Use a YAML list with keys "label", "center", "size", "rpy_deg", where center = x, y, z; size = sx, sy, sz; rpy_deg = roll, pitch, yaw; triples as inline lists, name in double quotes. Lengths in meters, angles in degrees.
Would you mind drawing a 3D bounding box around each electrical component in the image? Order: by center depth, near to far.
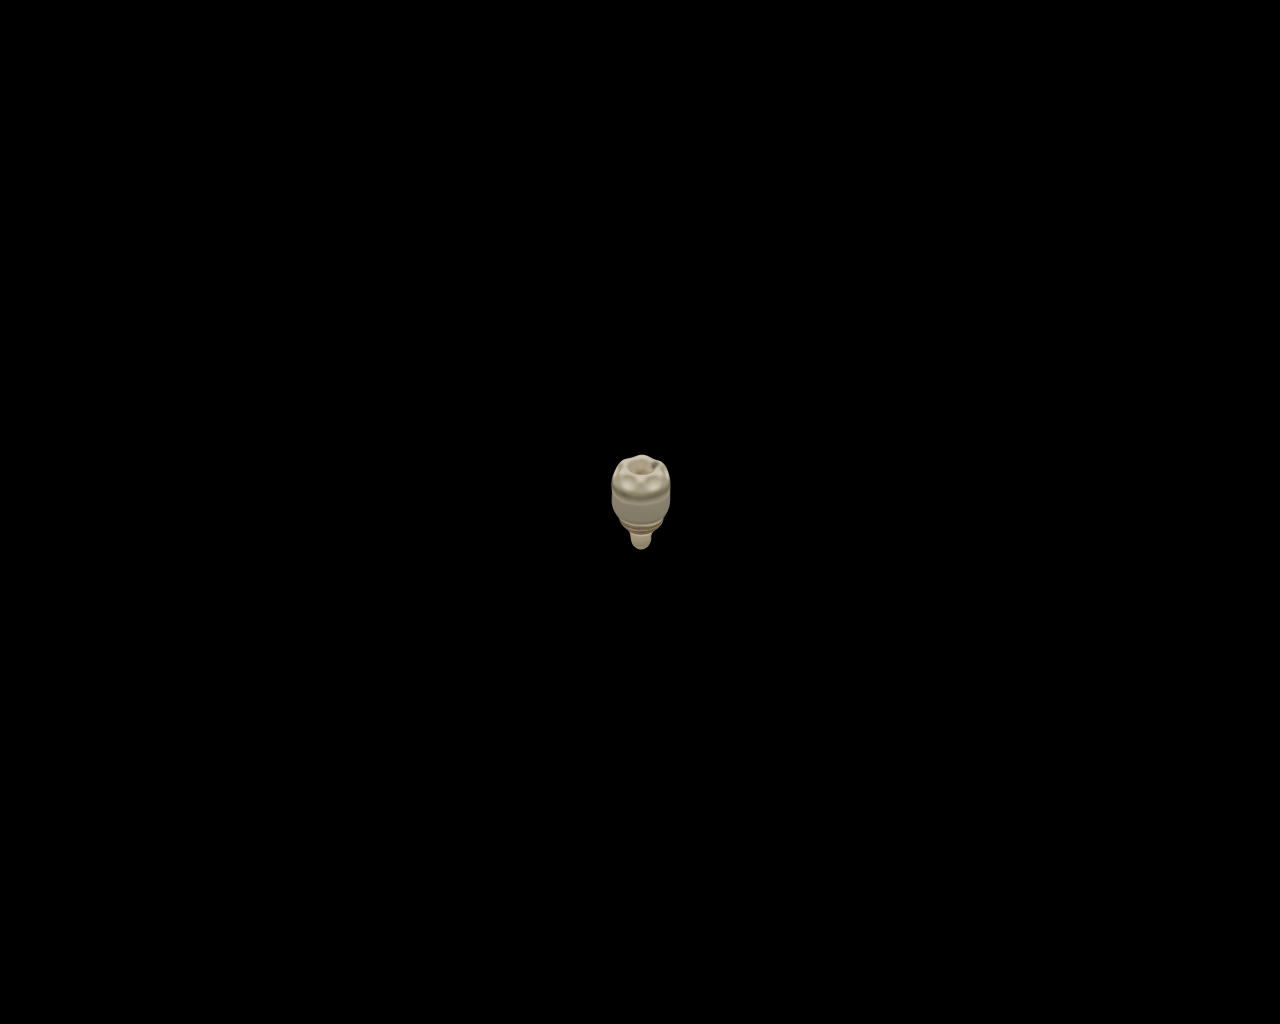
- label: "electrical component"
  center: [0.001, -0.003, 0.650]
  size: [0.035, 0.061, 0.035]
  rpy_deg: [0, 36, 0]
